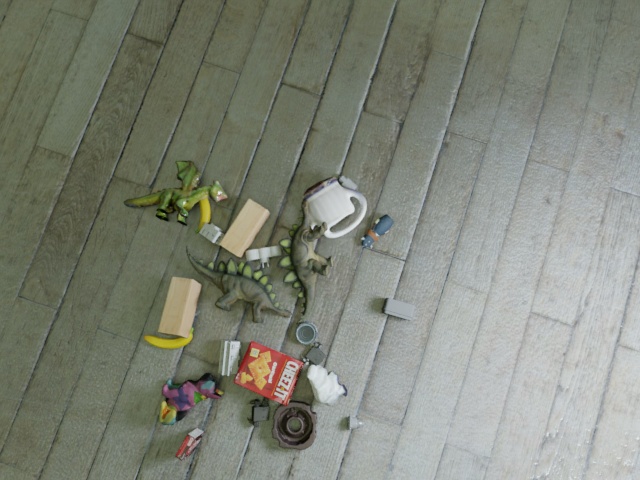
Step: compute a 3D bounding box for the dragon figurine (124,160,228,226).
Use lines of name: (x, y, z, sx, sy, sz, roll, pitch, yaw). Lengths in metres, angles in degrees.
dragon figurine: (-0.554, -0.197, 1.996, 0.411, 0.246, 0.120, 15, -17, 16)

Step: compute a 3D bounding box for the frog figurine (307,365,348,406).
frog figurine: (0.002, 0.523, 1.859, 0.121, 0.141, 0.158, -40, -46, 25)

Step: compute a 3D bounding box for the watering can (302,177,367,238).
watering can: (0.006, -0.100, 1.979, 0.347, 0.225, 0.104, -31, -4, 4)
